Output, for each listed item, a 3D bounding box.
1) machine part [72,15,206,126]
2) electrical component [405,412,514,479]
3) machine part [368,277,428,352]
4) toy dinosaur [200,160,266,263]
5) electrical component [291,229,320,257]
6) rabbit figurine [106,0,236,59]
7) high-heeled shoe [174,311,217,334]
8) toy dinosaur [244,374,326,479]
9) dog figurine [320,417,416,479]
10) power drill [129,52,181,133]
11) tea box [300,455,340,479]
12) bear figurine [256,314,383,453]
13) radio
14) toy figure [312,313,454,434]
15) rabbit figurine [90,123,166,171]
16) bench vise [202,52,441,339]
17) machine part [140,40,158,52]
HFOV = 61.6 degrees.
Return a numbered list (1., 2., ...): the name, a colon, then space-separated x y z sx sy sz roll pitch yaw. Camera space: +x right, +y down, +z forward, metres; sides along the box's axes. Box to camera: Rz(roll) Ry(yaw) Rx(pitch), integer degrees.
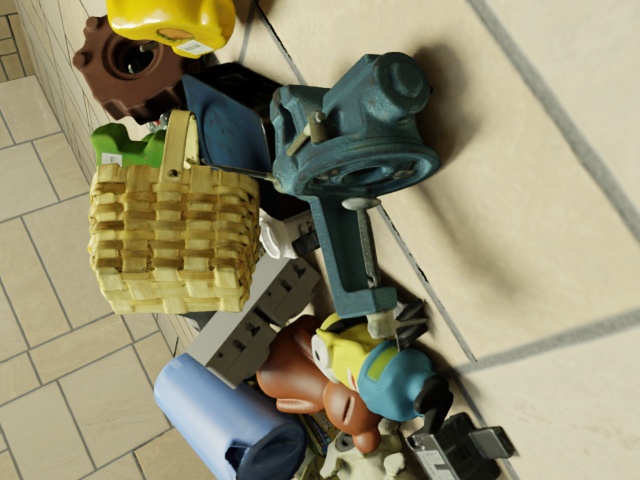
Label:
1. machine part: -0.254 -0.253 0.758 0.179 0.179 0.056 59 179 13
2. electrical component: 0.145 0.221 0.551 0.075 0.048 0.119 60 156 9
3. machine part: 0.059 0.058 0.584 0.139 0.039 0.084 41 140 45
4. toy dinosaur: -0.145 0.019 0.883 0.199 0.105 0.470 23 131 64
5. electrical component: -0.001 -0.002 0.614 0.021 0.063 0.094 64 156 1
6. rabbit figurine: -0.136 -0.293 0.550 0.162 0.122 0.173 -1 83 51
7. high-heeled shoe: -0.192 0.083 0.859 0.145 0.086 0.248 -103 -1 -66
8. toy dinosaur: -0.034 0.356 0.956 0.404 0.131 0.192 58 156 1
9. dog figurine: 0.102 0.337 0.699 0.190 0.121 0.172 54 -168 -16
10. power drill: -0.256 -0.227 0.892 0.232 0.086 0.207 64 170 12
11. tea box: 0.048 0.390 0.780 0.170 0.068 0.098 26 147 4
12. bear figurine: 0.017 0.186 0.721 0.196 0.132 0.120 13 100 27
13. radio: -0.085 -0.129 0.658 0.230 0.073 0.130 36 142 44
14. toy figure: 0.067 0.139 0.594 0.180 0.089 0.082 19 116 46
15. rabbit figurine: -0.245 -0.101 0.796 0.170 0.121 0.158 -95 3 -69
16. bench vise: 0.017 -0.034 0.460 0.224 0.129 0.240 -23 73 47
17. machine part: -0.207 -0.353 0.652 0.079 0.079 0.243 43 137 39
